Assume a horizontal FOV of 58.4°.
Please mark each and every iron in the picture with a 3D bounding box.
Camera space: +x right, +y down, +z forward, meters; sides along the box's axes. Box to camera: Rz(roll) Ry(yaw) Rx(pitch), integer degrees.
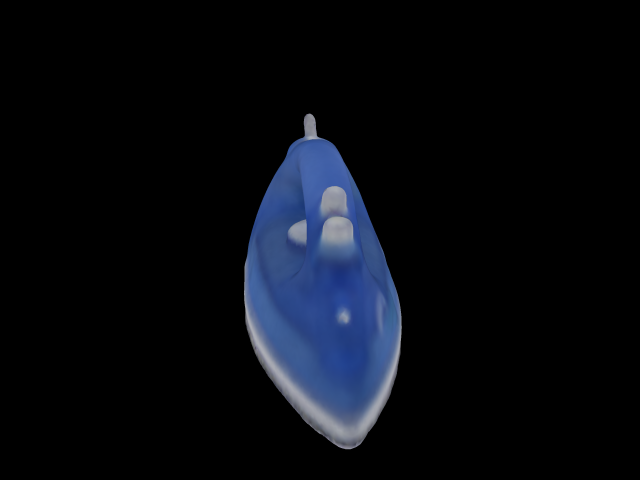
[{"bbox_3d":[0.004,0.001,0.400,0.118,0.141,0.258,-3,22,-7],"label":"iron"}]
